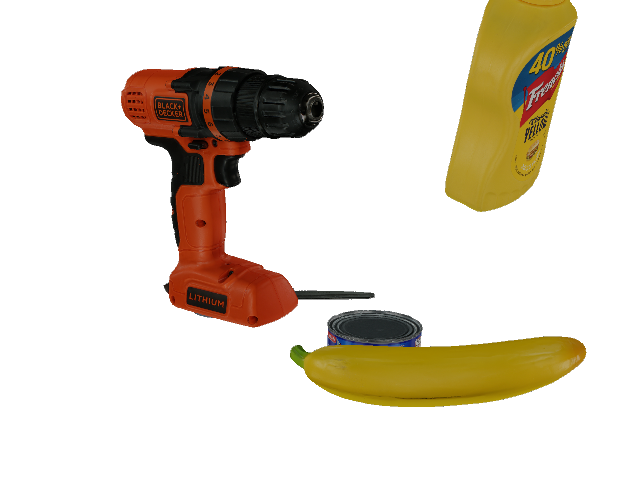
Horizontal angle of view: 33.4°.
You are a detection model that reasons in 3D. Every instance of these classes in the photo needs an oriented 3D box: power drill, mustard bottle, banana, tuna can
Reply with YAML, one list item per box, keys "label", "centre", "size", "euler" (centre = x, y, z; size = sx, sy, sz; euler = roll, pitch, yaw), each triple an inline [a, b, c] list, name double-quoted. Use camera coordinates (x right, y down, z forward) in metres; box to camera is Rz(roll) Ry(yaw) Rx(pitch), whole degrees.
- label: "power drill"
  centre: [-0.064, -0.035, 0.782]
  size: [0.185, 0.188, 0.057]
  euler: [11, 24, 42]
- label: "mustard bottle"
  centre: [0.139, -0.118, 0.751]
  size: [0.058, 0.192, 0.096]
  euler: [31, 46, 27]
- label: "banana"
  centre: [0.075, 0.080, 0.689]
  size: [0.198, 0.037, 0.069]
  euler: [0, 26, 6]
- label: "tuna can"
  centre: [0.048, 0.092, 0.965]
  size: [0.086, 0.034, 0.086]
  euler: [1, 14, -1]

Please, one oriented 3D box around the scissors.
- label: "scissors"
  centre: [-0.048, 0.064, 1.122]
  size: [0.202, 0.016, 0.096]
  euler: [5, 20, 8]
